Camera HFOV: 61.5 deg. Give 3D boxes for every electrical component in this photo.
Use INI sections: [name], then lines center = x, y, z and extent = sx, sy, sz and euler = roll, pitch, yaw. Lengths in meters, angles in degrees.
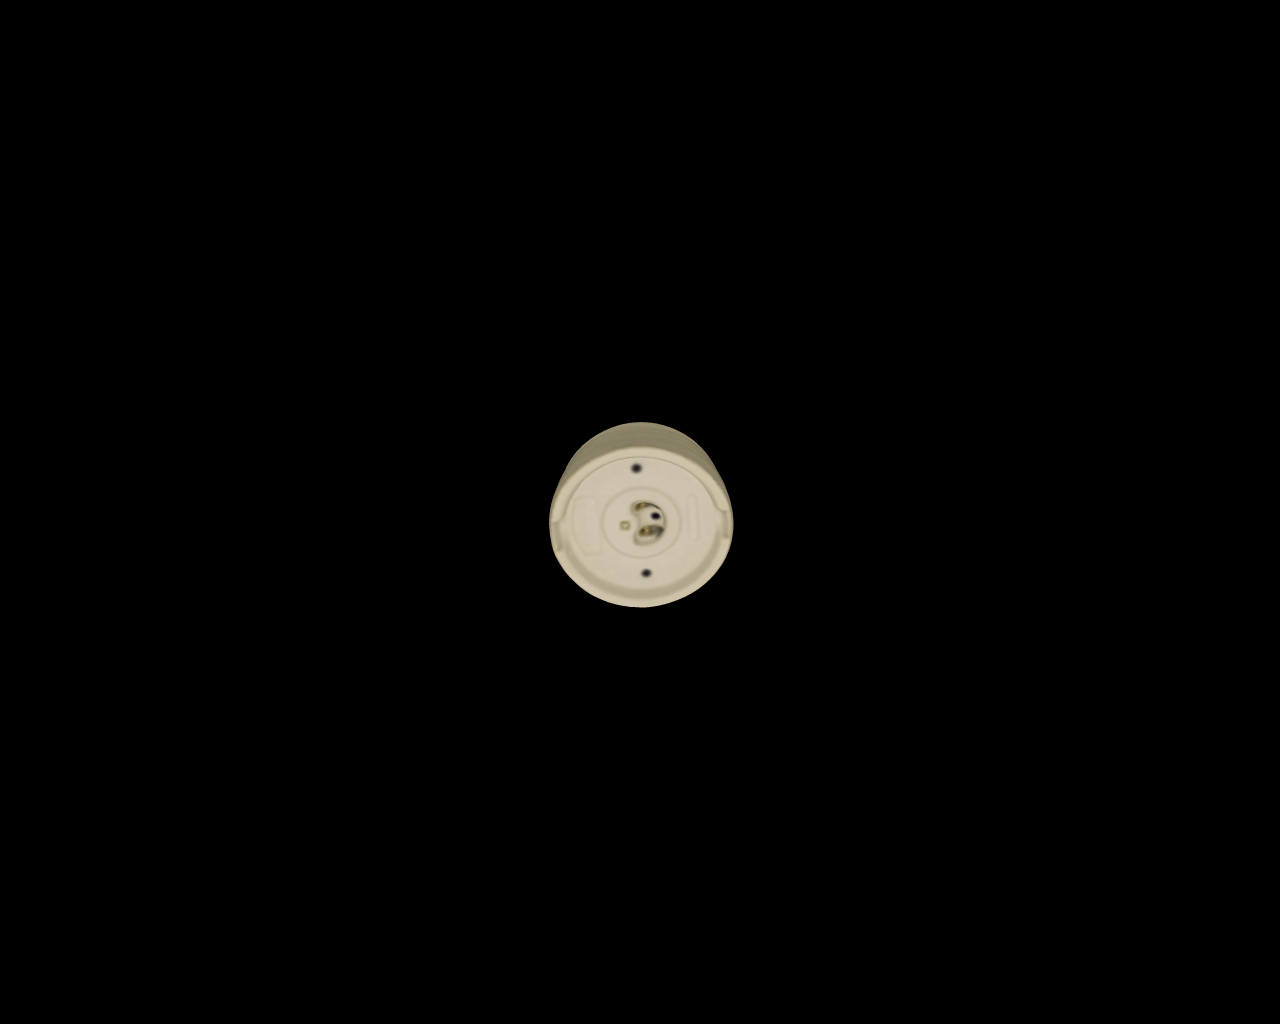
[electrical component]
center = 0.001, -0.003, 0.650
extent = 0.108, 0.108, 0.060
euler = 0, 27, 0
